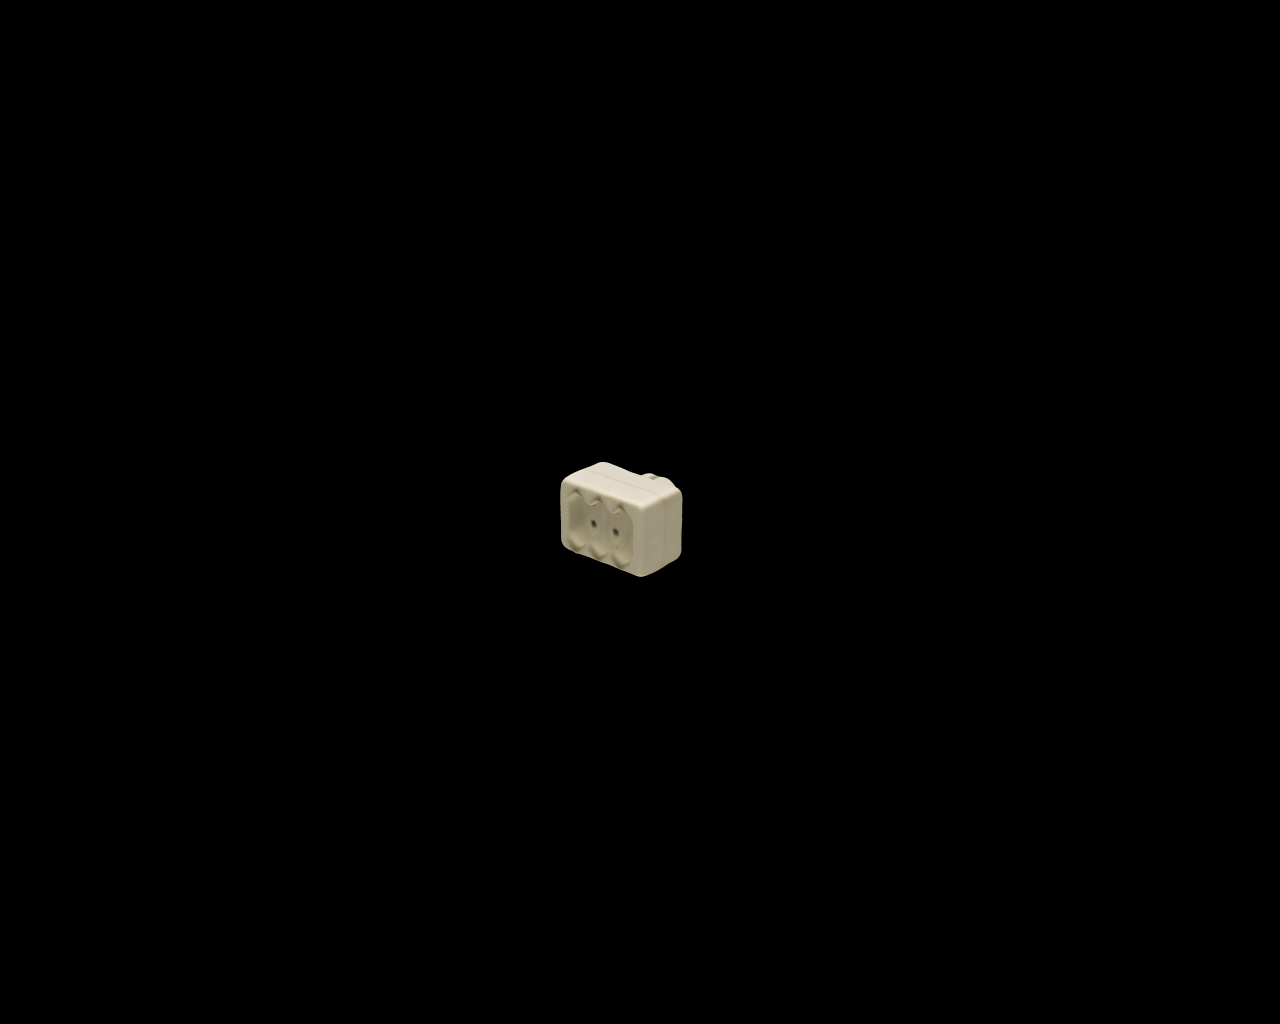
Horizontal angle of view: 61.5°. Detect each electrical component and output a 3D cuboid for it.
[{"bbox_3d":[0.001,-0.003,0.650,0.066,0.047,0.077,20,32,36],"label":"electrical component"}]
